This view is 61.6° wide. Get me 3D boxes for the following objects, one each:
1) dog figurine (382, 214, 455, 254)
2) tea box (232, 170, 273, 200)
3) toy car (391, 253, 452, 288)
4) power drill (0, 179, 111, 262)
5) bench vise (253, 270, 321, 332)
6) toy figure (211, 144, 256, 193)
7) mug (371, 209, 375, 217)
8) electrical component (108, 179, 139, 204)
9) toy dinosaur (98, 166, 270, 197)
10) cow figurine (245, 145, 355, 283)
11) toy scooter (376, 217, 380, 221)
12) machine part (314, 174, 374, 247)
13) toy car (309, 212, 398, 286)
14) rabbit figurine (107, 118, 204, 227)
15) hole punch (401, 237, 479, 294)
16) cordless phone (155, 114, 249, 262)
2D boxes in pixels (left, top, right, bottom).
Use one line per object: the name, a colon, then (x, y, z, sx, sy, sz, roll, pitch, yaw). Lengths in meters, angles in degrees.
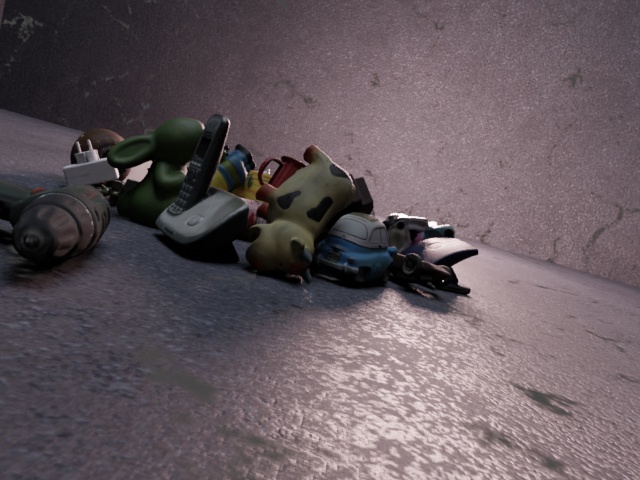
dog figurine: (0.193, 0.003, 1.164, 0.192, 0.108, 0.219, 12, 3, -6)
tea box: (-0.095, -0.066, 1.032, 0.170, 0.098, 0.068, 17, -20, 21)
toy car: (0.135, 0.044, 0.918, 0.089, 0.053, 0.202, 24, -3, -36)
power drill: (-0.308, -0.038, 0.506, 0.207, 0.086, 0.232, 11, 6, -6)
bench vise: (-0.086, 0.127, 1.093, 0.241, 0.223, 0.129, -8, 6, 39)
toy figure: (-0.195, -0.108, 0.971, 0.180, 0.082, 0.089, -38, 14, -25)
mug: (0.065, -0.030, 1.145, 0.107, 0.109, 0.080, 11, -22, 30)
electrical component: (-0.309, -0.071, 0.909, 0.102, 0.045, 0.078, 16, -22, -16)
toy dinosaur: (-0.249, -0.111, 1.126, 0.199, 0.105, 0.471, 10, 10, 20)
cow figurine: (-0.026, -0.029, 0.728, 0.127, 0.195, 0.085, 35, -29, 18)
toy scooter: (0.115, -0.017, 1.259, 0.135, 0.075, 0.184, 19, 11, 25)
machine part: (0.004, -0.039, 0.879, 0.179, 0.179, 0.056, 4, 58, -58)
toy car: (0.053, 0.009, 0.819, 0.109, 0.102, 0.161, 18, 6, 27)
rabbit figurine: (-0.238, -0.110, 0.830, 0.159, 0.170, 0.121, 15, 6, -11)
hole punch: (0.218, 0.040, 0.997, 0.116, 0.092, 0.142, 9, 13, -22)
cordless phone: (-0.140, -0.074, 0.717, 0.088, 0.184, 0.147, 16, 5, -37)
